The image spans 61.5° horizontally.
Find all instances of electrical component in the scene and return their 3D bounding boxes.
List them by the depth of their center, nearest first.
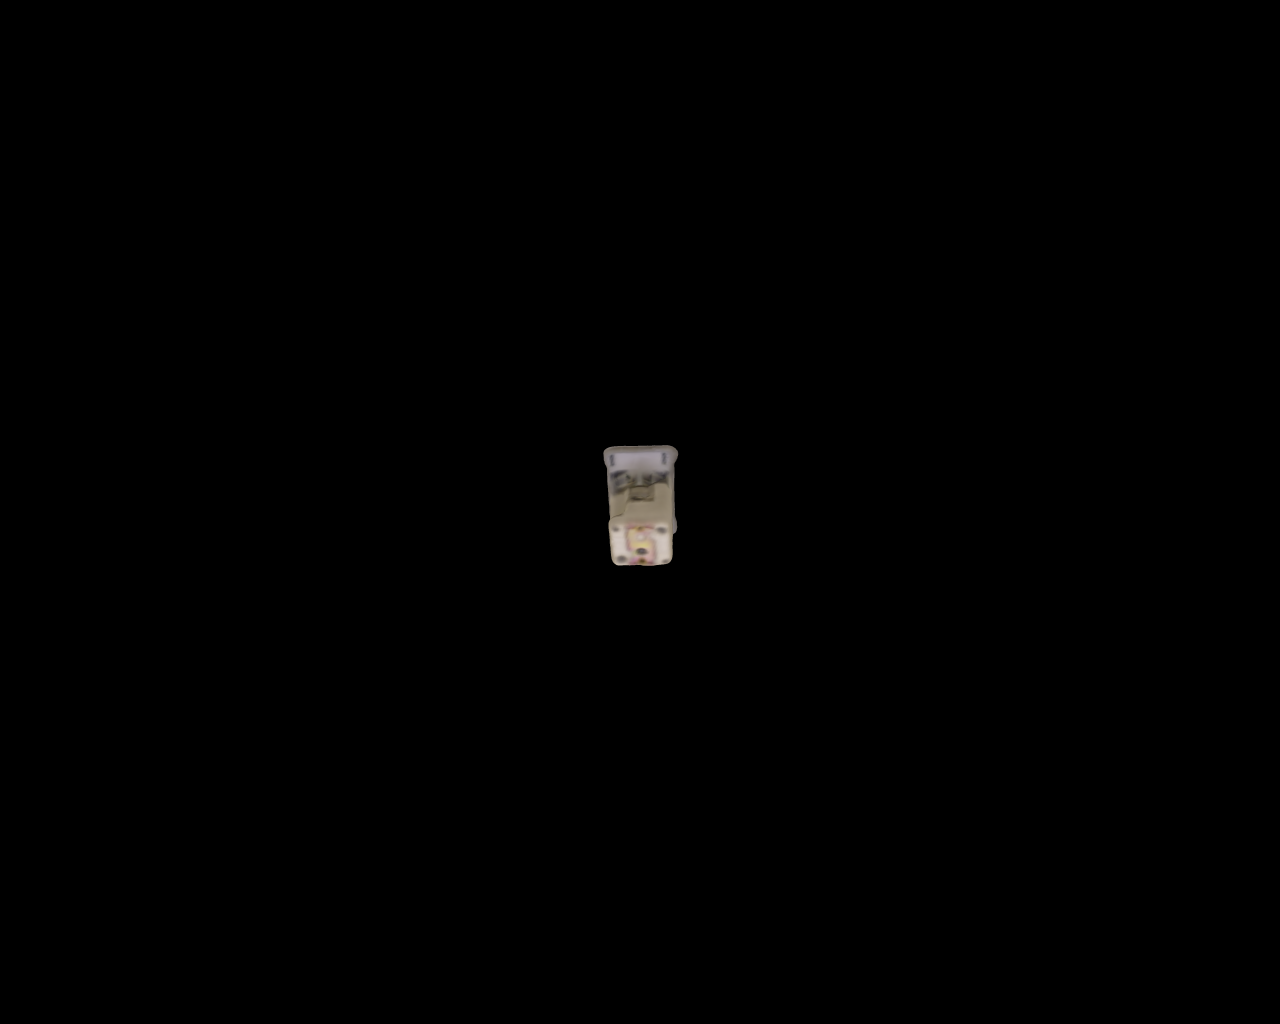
[{"bbox_3d":[0.001,-0.003,0.650,0.042,0.064,0.080,-2,-40,2],"label":"electrical component"}]
